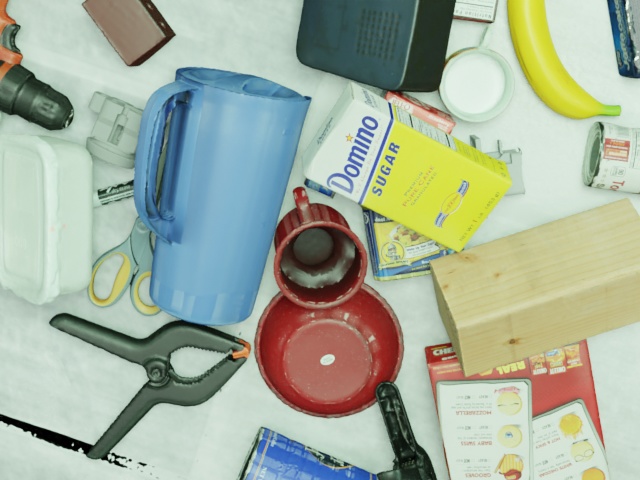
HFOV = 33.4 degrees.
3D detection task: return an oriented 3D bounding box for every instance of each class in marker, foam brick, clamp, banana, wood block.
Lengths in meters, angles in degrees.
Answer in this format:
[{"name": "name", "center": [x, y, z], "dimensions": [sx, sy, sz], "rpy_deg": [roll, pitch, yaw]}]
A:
[{"name": "marker", "center": [-0.211, -0.049, 1.111], "dimensions": [0.121, 0.020, 0.020], "rpy_deg": [-15, 101, 6]}, {"name": "foam brick", "center": [-0.188, -0.218, 1.057], "dimensions": [0.051, 0.053, 0.078], "rpy_deg": [-35, 98, 9]}, {"name": "clamp", "center": [0.093, 0.228, 1.117], "dimensions": [0.039, 0.120, 0.171], "rpy_deg": [-9, 143, 18]}, {"name": "banana", "center": [0.224, -0.195, 1.053], "dimensions": [0.069, 0.037, 0.198], "rpy_deg": [-31, 101, -10]}, {"name": "wood block", "center": [0.223, 0.047, 1.048], "dimensions": [0.206, 0.090, 0.091], "rpy_deg": [-18, 138, 0]}, {"name": "clamp", "center": [-0.180, 0.130, 1.138], "dimensions": [0.210, 0.036, 0.164], "rpy_deg": [-19, 99, 5]}]

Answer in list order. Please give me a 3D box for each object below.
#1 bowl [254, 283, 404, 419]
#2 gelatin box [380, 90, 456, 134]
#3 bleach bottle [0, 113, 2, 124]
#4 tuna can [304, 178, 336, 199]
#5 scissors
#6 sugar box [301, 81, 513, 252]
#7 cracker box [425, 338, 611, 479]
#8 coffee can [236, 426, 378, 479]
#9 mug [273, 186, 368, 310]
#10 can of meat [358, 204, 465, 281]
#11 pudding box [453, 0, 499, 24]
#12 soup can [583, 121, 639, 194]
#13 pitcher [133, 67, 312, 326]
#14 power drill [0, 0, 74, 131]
[{"name": "bowl", "center": [0.009, 0.120, 1.118], "dimensions": [0.162, 0.055, 0.162], "rpy_deg": [0, 102, 2]}, {"name": "gelatin box", "center": [0.092, -0.123, 1.044], "dimensions": [0.073, 0.089, 0.030], "rpy_deg": [25, 102, -3]}, {"name": "bleach bottle", "center": [-0.405, -0.025, 1.099], "dimensions": [0.103, 0.068, 0.251], "rpy_deg": [21, 104, 17]}, {"name": "tuna can", "center": [0.015, -0.086, 1.058], "dimensions": [0.034, 0.086, 0.086], "rpy_deg": [24, 102, -1]}, {"name": "scissors", "center": [-0.170, 0.000, 1.111], "dimensions": [0.096, 0.016, 0.202], "rpy_deg": [34, 108, -10]}, {"name": "sugar box", "center": [0.080, -0.065, 0.994], "dimensions": [0.176, 0.048, 0.093], "rpy_deg": [23, 119, -19]}, {"name": "cracker box", "center": [0.209, 0.204, 1.118], "dimensions": [0.164, 0.072, 0.214], "rpy_deg": [-11, 102, 6]}, {"name": "coffee can", "center": [-0.017, 0.271, 1.126], "dimensions": [0.140, 0.103, 0.103], "rpy_deg": [23, 102, -2]}, {"name": "mug", "center": [-0.007, 0.001, 1.071], "dimensions": [0.093, 0.081, 0.117], "rpy_deg": [-19, 111, 1]}, {"name": "can of meat", "center": [0.095, -0.009, 1.086], "dimensions": [0.102, 0.057, 0.084], "rpy_deg": [-9, 103, 4]}, {"name": "pudding box", "center": [0.134, -0.272, 1.037], "dimensions": [0.090, 0.039, 0.113], "rpy_deg": [9, 104, 2]}, {"name": "soup can", "center": [0.318, -0.079, 1.054], "dimensions": [0.102, 0.068, 0.068], "rpy_deg": [8, 102, 1]}, {"name": "pitcher", "center": [-0.105, -0.043, 1.048], "dimensions": [0.149, 0.145, 0.243], "rpy_deg": [12, 105, -3]}, {"name": "power drill", "center": [-0.301, -0.221, 1.059], "dimensions": [0.184, 0.057, 0.188], "rpy_deg": [28, 102, -3]}]
